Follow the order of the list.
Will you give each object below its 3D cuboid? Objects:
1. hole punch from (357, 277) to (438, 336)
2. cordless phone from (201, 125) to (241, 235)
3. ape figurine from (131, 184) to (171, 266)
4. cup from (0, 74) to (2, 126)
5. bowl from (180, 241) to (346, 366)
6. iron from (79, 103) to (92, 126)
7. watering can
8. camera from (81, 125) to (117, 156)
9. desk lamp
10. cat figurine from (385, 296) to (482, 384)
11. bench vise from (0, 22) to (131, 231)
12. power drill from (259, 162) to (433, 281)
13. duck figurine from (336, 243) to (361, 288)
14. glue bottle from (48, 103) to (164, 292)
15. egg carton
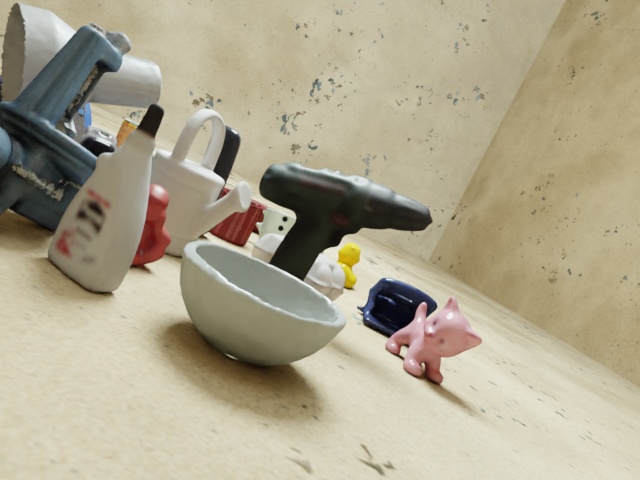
[{"bbox_3d":[0.128,0.109,0.951,0.108,0.091,0.101,27,6,-2],"label":"hole punch"},{"bbox_3d":[-0.213,-0.115,0.945,0.147,0.185,0.094,28,6,11],"label":"cordless phone"},{"bbox_3d":[-0.198,-0.019,0.632,0.078,0.092,0.076,24,6,-22],"label":"ape figurine"},{"bbox_3d":[-0.508,-0.212,0.927,0.117,0.095,0.092,28,6,14],"label":"cup"},{"bbox_3d":[-0.064,0.069,0.539,0.167,0.075,0.167,27,6,-3],"label":"bowl"},{"bbox_3d":[-0.511,-0.254,1.054,0.118,0.141,0.259,28,6,8],"label":"iron"},{"bbox_3d":[-0.173,-0.080,0.771,0.173,0.194,0.101,26,6,-5],"label":"watering can"},{"bbox_3d":[-0.323,-0.111,0.840,0.144,0.101,0.136,23,7,-30],"label":"camera"},{"bbox_3d":[-0.293,-0.142,0.684,0.204,0.213,0.117,21,8,-44],"label":"desk lamp"},{"bbox_3d":[0.160,0.129,0.789,0.067,0.118,0.127,24,6,-22],"label":"cat figurine"},{"bbox_3d":[-0.255,-0.109,0.536,0.121,0.220,0.207,26,6,-3],"label":"bench vise"},{"bbox_3d":[0.007,0.003,0.774,0.229,0.208,0.076,27,6,5],"label":"power drill"},{"bbox_3d":[0.053,0.047,1.188,0.077,0.086,0.104,27,6,2],"label":"duck figurine"},{"bbox_3d":[-0.182,-0.044,0.517,0.078,0.173,0.037,29,6,23],"label":"glue bottle"},{"bbox_3d":[-0.033,0.046,0.903,0.150,0.069,0.107,30,7,26],"label":"egg carton"}]
